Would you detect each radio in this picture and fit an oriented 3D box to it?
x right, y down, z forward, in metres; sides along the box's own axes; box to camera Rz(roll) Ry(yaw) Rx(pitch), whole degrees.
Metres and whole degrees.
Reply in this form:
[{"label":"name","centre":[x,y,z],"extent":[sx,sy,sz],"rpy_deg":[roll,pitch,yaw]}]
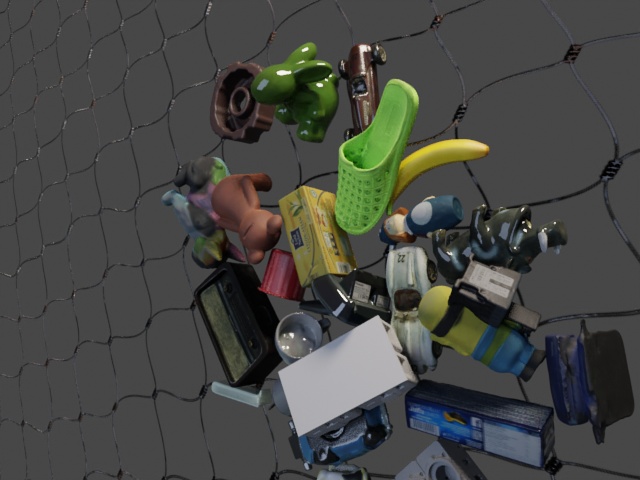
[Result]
[{"label":"radio","centre":[-0.157,0.163,1.076],"extent":[0.131,0.073,0.230],"rpy_deg":[-44,61,27]}]

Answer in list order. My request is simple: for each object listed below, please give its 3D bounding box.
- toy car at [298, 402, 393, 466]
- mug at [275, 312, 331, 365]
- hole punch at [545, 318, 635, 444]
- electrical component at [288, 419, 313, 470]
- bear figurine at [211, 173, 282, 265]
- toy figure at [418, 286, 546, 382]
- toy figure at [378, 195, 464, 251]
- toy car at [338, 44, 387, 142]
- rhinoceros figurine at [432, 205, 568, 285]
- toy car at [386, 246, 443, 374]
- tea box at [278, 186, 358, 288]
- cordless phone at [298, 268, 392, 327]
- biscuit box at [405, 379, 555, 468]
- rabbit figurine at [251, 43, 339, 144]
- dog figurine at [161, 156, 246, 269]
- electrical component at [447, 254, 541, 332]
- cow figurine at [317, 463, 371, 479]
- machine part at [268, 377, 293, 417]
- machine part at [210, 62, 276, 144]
[{"label":"toy car","centre":[0.049,0.301,0.877],"extent":[0.162,0.102,0.109],"rpy_deg":[-24,59,17]},{"label":"mug","centre":[-0.033,0.177,0.964],"extent":[0.081,0.109,0.107],"rpy_deg":[51,156,15]},{"label":"hole punch","centre":[0.322,0.170,0.675],"extent":[0.092,0.115,0.142],"rpy_deg":[-11,77,45]},{"label":"electrical component","centre":[-0.025,0.367,0.979],"extent":[0.063,0.021,0.094],"rpy_deg":[-36,64,29]},{"label":"bear figurine","centre":[-0.121,-0.045,1.035],"extent":[0.196,0.132,0.120],"rpy_deg":[41,113,33]},{"label":"toy figure","centre":[0.226,0.127,0.758],"extent":[0.180,0.089,0.082],"rpy_deg":[32,72,24]},{"label":"toy figure","centre":[0.154,-0.029,0.866],"extent":[0.154,0.057,0.064],"rpy_deg":[-20,34,37]},{"label":"toy car","centre":[0.078,-0.253,0.955],"extent":[0.089,0.053,0.202],"rpy_deg":[-9,78,34]},{"label":"rhinoceros figurine","centre":[0.252,0.007,0.771],"extent":[0.190,0.073,0.112],"rpy_deg":[-24,69,34]},{"label":"toy car","centre":[0.147,0.110,0.852],"extent":[0.074,0.056,0.201],"rpy_deg":[-9,79,37]},{"label":"tea box","centre":[-0.002,-0.003,0.958],"extent":[0.068,0.098,0.169],"rpy_deg":[-30,65,32]},{"label":"cordless phone","centre":[0.017,0.102,0.900],"extent":[0.184,0.146,0.088],"rpy_deg":[-5,73,40]},{"label":"biscuit box","centre":[0.221,0.253,0.763],"extent":[0.203,0.063,0.059],"rpy_deg":[4,109,39]},{"label":"rabbit figurine","centre":[-0.040,-0.266,0.973],"extent":[0.159,0.170,0.121],"rpy_deg":[-47,59,25]},{"label":"dog figurine","centre":[-0.226,-0.047,1.140],"extent":[0.191,0.108,0.219],"rpy_deg":[-49,62,20]},{"label":"electrical component","centre":[0.239,0.077,0.717],"extent":[0.119,0.075,0.047],"rpy_deg":[27,141,20]},{"label":"cow figurine","centre":[0.051,0.458,0.883],"extent":[0.098,0.068,0.167],"rpy_deg":[-8,80,32]},{"label":"machine part","centre":[-0.002,0.245,0.942],"extent":[0.243,0.079,0.079],"rpy_deg":[-37,63,30]},{"label":"machine part","centre":[-0.162,-0.290,1.147],"extent":[0.180,0.056,0.179],"rpy_deg":[-5,82,39]}]
